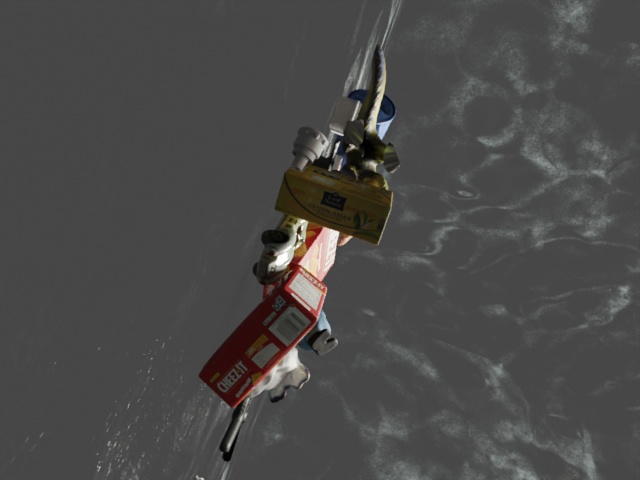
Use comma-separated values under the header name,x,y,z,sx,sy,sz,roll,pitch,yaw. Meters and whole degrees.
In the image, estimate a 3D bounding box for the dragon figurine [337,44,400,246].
name,x,y,z,sx,sy,sz,roll,pitch,yaw
dragon figurine,0.085,-0.185,1.103,0.244,0.122,0.409,-145,-117,-81

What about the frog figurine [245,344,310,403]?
name,x,y,z,sx,sy,sz,roll,pitch,yaw
frog figurine,-0.113,0.233,0.954,0.136,0.158,0.125,-20,-124,38

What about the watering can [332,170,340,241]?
name,x,y,z,sx,sy,sz,roll,pitch,yaw
watering can,0.004,-0.061,1.219,0.348,0.104,0.223,-5,114,-77
